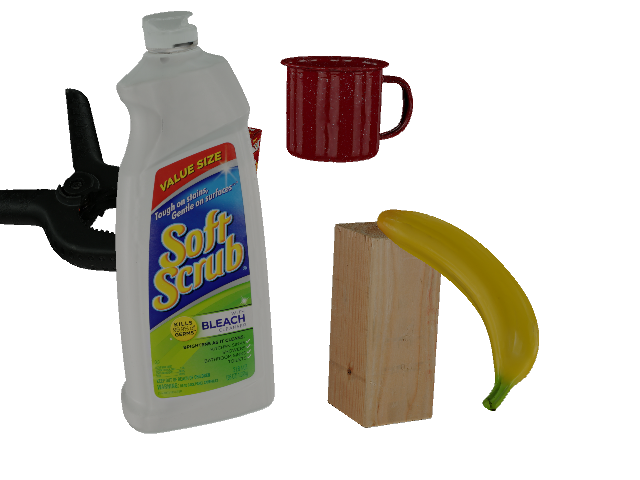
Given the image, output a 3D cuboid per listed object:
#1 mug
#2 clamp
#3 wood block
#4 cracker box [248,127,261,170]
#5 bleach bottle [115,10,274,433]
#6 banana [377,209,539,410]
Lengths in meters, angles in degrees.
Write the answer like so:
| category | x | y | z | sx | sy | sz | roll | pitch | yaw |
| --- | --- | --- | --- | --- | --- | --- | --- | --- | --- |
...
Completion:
| category | x | y | z | sx | sy | sz | roll | pitch | yaw |
| --- | --- | --- | --- | --- | --- | --- | --- | --- | --- |
| mug | 0.023 | -0.115 | 0.927 | 0.117 | 0.081 | 0.093 | -2 | 16 | -13 |
| clamp | -0.185 | -0.041 | 0.839 | 0.210 | 0.164 | 0.036 | 24 | -33 | 23 |
| wood block | 0.069 | 0.088 | 1.170 | 0.090 | 0.206 | 0.091 | -3 | 13 | -27 |
| cracker box | -0.185 | -0.072 | 1.613 | 0.164 | 0.214 | 0.072 | 10 | 20 | 6 |
| bleach bottle | -0.087 | -0.011 | 0.654 | 0.102 | 0.251 | 0.068 | -10 | 21 | -14 |
| banana | 0.112 | 0.036 | 0.807 | 0.069 | 0.037 | 0.198 | -15 | 49 | -16 |
